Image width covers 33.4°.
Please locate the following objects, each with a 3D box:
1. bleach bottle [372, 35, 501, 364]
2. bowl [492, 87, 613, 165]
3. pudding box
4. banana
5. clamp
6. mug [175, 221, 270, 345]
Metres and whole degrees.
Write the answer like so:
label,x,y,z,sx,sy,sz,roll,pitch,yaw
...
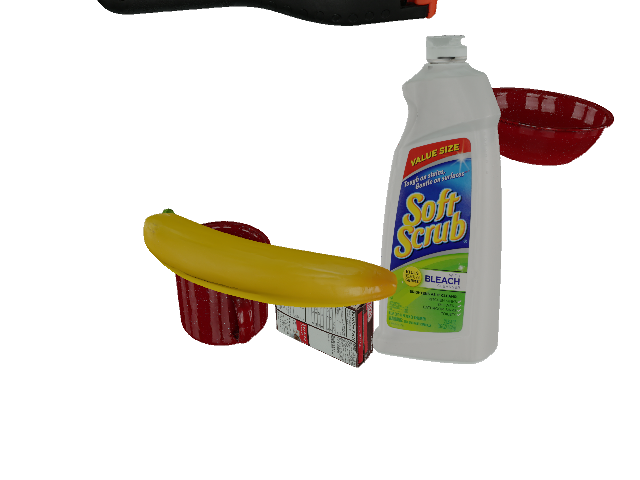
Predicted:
label,x,y,z,sx,sy,sz,roll,pitch,yaw
bleach bottle,0.091,-0.033,0.839,0.103,0.251,0.068,5,14,27
bowl,0.243,-0.125,1.199,0.162,0.055,0.162,5,23,-2
pudding box,0.003,0.077,1.160,0.114,0.090,0.039,21,45,25
banana,-0.049,0.010,0.697,0.198,0.037,0.069,18,35,29
clamp,-0.028,-0.136,0.548,0.171,0.039,0.120,12,42,15
mug,-0.084,0.047,0.962,0.093,0.081,0.117,-15,37,-20
